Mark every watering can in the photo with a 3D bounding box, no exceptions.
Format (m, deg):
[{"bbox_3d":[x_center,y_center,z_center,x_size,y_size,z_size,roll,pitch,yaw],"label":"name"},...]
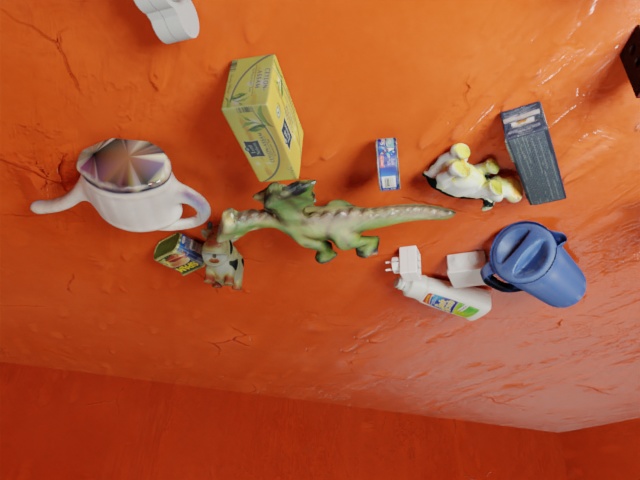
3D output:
[{"bbox_3d":[-0.374,-0.085,0.922,0.347,0.106,0.219,5,149,-3],"label":"watering can"}]

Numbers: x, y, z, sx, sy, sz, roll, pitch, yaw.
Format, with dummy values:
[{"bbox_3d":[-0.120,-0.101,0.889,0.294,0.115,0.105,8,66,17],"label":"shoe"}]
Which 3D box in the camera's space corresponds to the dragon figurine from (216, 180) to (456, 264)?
[{"bbox_3d":[0.003,-0.045,0.884,0.408,0.124,0.241,-12,162,26],"label":"dragon figurine"}]
